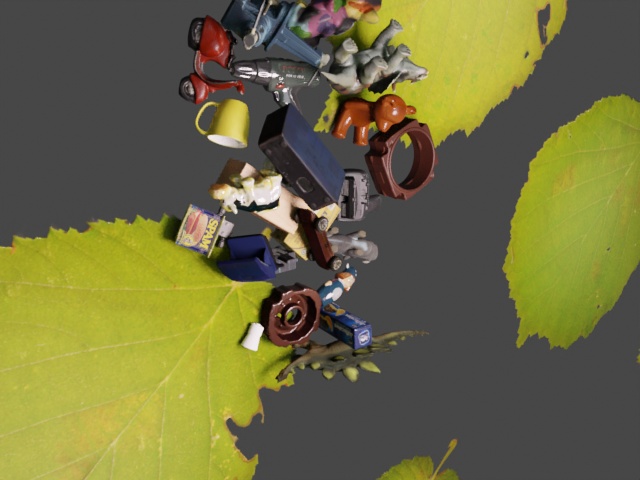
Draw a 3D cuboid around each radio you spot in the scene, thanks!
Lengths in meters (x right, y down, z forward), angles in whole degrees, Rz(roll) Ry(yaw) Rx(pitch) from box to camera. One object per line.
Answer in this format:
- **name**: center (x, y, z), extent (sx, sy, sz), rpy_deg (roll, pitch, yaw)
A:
- **radio**: center (-0.037, -0.181, 1.217), extent (0.229, 0.073, 0.131), rpy_deg (47, 36, -30)

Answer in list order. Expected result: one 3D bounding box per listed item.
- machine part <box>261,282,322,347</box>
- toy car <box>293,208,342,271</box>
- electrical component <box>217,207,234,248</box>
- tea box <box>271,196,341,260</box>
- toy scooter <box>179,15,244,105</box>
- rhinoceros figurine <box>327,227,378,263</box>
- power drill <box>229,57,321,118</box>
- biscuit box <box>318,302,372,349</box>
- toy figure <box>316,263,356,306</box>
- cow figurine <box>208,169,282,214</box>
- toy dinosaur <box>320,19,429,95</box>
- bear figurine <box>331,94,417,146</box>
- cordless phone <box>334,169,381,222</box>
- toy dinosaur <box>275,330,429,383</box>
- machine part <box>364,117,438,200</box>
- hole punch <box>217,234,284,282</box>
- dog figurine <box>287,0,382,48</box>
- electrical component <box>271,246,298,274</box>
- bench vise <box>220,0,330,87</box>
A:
- **machine part**: center (-0.078, 0.200, 1.443), extent (0.179, 0.056, 0.179), rpy_deg (-11, 110, -33)
- **toy car**: center (-0.003, -0.004, 1.317), extent (0.053, 0.089, 0.201), rpy_deg (-43, 135, -25)
- **electrical component**: center (-0.236, -0.031, 1.280), extent (0.063, 0.021, 0.094), rpy_deg (25, 86, -39)
- **tea box**: center (-0.035, -0.045, 1.397), extent (0.169, 0.068, 0.098), rpy_deg (-53, 127, -11)
- **toy scooter**: center (-0.220, -0.374, 1.143), extent (0.135, 0.075, 0.183), rpy_deg (11, 101, -7)
- **rhinoceros figurine**: center (0.079, 0.021, 1.479), extent (0.190, 0.112, 0.073), rpy_deg (10, 68, -26)
- **power drill**: center (-0.100, -0.325, 1.272), extent (0.232, 0.086, 0.207), rpy_deg (-19, 106, -32)
- **biscuit box**: center (0.058, 0.228, 1.456), extent (0.059, 0.203, 0.062), rpy_deg (-12, 108, -32)
- **toy figure**: center (0.051, 0.129, 1.521), extent (0.154, 0.058, 0.064), rpy_deg (-36, 160, -26)
- **cow figurine**: center (-0.163, -0.095, 1.175), extent (0.167, 0.068, 0.098), rpy_deg (-17, 119, -31)
- **toy dinosaur**: center (0.101, -0.411, 1.306), extent (0.405, 0.192, 0.131), rpy_deg (-26, 78, -34)
- **bear figurine**: center (0.139, -0.306, 1.373), extent (0.120, 0.196, 0.131), rpy_deg (10, 98, -41)
- **cordless phone**: center (0.117, -0.129, 1.494), extent (0.184, 0.089, 0.146), rpy_deg (-16, 112, -45)
- **toy dinosaur**: center (0.089, 0.310, 1.509), extent (0.471, 0.199, 0.104), rpy_deg (-18, 116, -30)
- **machine part**: center (0.238, -0.231, 1.539), extent (0.201, 0.087, 0.200), rpy_deg (-39, 122, -24)
- **hole punch**: center (-0.169, 0.059, 1.266), extent (0.092, 0.142, 0.115), rpy_deg (-76, 151, -51)
- **dog figurine**: center (0.036, -0.515, 1.224), extent (0.191, 0.219, 0.108), rpy_deg (-35, 118, -25)
- **electrical component**: center (-0.097, 0.053, 1.346), extent (0.075, 0.119, 0.047), rpy_deg (-16, 113, -36)
- **bench vise**: center (-0.083, -0.441, 1.153), extent (0.240, 0.224, 0.129), rpy_deg (29, 117, -19)
